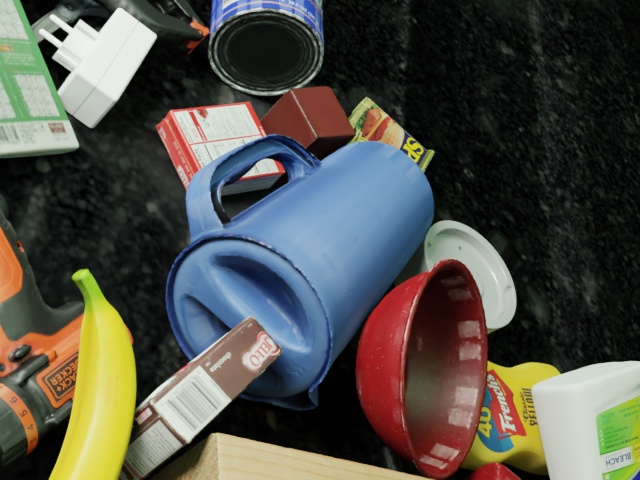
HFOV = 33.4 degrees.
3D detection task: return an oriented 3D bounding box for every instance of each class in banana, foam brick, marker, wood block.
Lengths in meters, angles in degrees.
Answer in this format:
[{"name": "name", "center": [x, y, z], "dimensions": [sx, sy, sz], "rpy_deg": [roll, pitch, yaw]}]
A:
[{"name": "banana", "center": [-0.141, 0.119, 0.613], "dimensions": [0.069, 0.037, 0.197], "rpy_deg": [32, 54, -40]}, {"name": "foam brick", "center": [-0.018, -0.090, 0.923], "dimensions": [0.051, 0.078, 0.053], "rpy_deg": [-11, 68, -45]}, {"name": "marker", "center": [0.067, 0.211, 0.814], "dimensions": [0.020, 0.020, 0.121], "rpy_deg": [7, 56, -39]}, {"name": "wood block", "center": [-0.002, 0.201, 0.703], "dimensions": [0.205, 0.091, 0.090], "rpy_deg": [19, 49, -31]}]

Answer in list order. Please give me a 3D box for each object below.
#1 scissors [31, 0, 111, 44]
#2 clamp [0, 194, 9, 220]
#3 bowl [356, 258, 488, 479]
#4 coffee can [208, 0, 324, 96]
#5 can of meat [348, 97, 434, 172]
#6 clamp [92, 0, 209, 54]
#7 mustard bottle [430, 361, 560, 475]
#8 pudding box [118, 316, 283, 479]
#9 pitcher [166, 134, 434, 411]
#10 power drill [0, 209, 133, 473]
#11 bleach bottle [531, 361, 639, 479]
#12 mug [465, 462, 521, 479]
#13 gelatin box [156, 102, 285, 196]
[{"name": "scissors", "center": [-0.191, -0.183, 0.886], "dimensions": [0.096, 0.016, 0.201], "rpy_deg": [32, 43, -20]}, {"name": "clamp", "center": [-0.303, -0.073, 0.683], "dimensions": [0.164, 0.036, 0.210], "rpy_deg": [-14, 73, -47]}, {"name": "bowl", "center": [0.071, 0.093, 0.786], "dimensions": [0.161, 0.055, 0.162], "rpy_deg": [-2, 93, -61]}, {"name": "coffee can", "center": [-0.048, -0.217, 0.974], "dimensions": [0.102, 0.103, 0.140], "rpy_deg": [23, 47, -28]}, {"name": "can of meat", "center": [0.048, -0.073, 0.988], "dimensions": [0.084, 0.058, 0.102], "rpy_deg": [41, 41, -7]}, {"name": "clamp", "center": [-0.170, -0.208, 0.879], "dimensions": [0.171, 0.039, 0.120], "rpy_deg": [37, 43, -16]}, {"name": "mustard bottle", "center": [0.136, 0.145, 0.897], "dimensions": [0.191, 0.058, 0.096], "rpy_deg": [12, 59, -36]}, {"name": "pudding box", "center": [-0.086, 0.107, 0.700], "dimensions": [0.039, 0.090, 0.113], "rpy_deg": [49, 41, 3]}, {"name": "pitcher", "center": [-0.005, 0.001, 0.824], "dimensions": [0.145, 0.149, 0.242], "rpy_deg": [26, 34, 15]}, {"name": "power drill", "center": [-0.217, 0.044, 0.634], "dimensions": [0.184, 0.057, 0.187], "rpy_deg": [-40, 104, -50]}, {"name": "bleach bottle", "center": [0.245, 0.233, 0.881], "dimensions": [0.102, 0.068, 0.251], "rpy_deg": [-11, 88, -35]}, {"name": "mug", "center": [0.134, 0.234, 0.810], "dimensions": [0.081, 0.093, 0.117], "rpy_deg": [41, 61, -3]}, {"name": "gelatin box", "center": [-0.083, -0.074, 0.888], "dimensions": [0.089, 0.030, 0.073], "rpy_deg": [-13, 70, -42]}]
